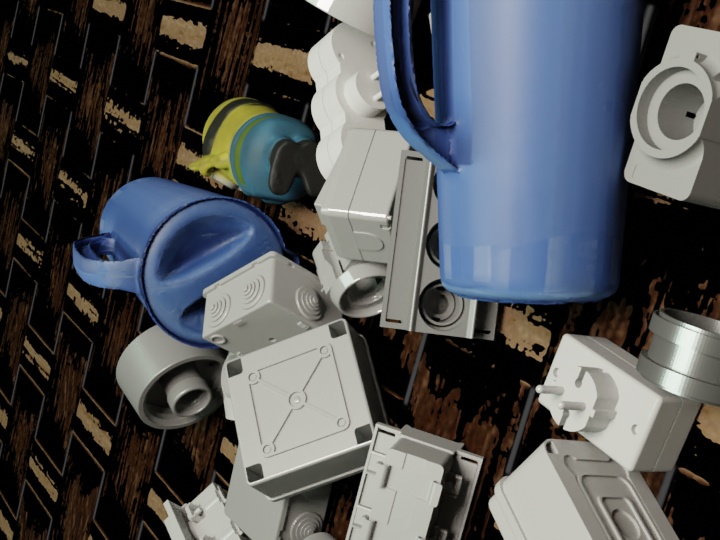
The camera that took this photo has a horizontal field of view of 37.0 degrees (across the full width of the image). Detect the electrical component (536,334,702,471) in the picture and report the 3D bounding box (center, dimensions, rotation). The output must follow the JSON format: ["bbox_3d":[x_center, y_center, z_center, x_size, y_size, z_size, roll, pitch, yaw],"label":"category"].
[{"bbox_3d":[0.135,0.075,0.618,0.083,0.076,0.047,38,115,51],"label":"electrical component"}]

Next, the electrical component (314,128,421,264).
[{"bbox_3d":[0.010,-0.060,0.799,0.061,0.061,0.096,7,58,18],"label":"electrical component"}]

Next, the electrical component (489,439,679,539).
[{"bbox_3d":[0.132,0.158,0.604,0.057,0.078,0.113,-53,44,31],"label":"electrical component"}]

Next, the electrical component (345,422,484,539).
[{"bbox_3d":[0.030,0.178,0.747,0.079,0.063,0.121,17,100,14],"label":"electrical component"}]

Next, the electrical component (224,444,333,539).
[{"bbox_3d":[-0.067,0.182,0.908,0.100,0.048,0.099,23,103,54],"label":"electrical component"}]

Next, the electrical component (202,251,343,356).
[{"bbox_3d":[-0.071,0.038,0.887,0.100,0.100,0.048,-28,47,35],"label":"electrical component"}]

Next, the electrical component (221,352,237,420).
[{"bbox_3d":[-0.085,0.097,0.955,0.079,0.044,0.077,-1,83,54],"label":"electrical component"}]

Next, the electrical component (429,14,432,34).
[{"bbox_3d":[0.096,-0.154,0.735,0.077,0.066,0.047,-15,69,22],"label":"electrical component"}]

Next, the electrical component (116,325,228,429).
[{"bbox_3d":[-0.171,0.105,1.025,0.060,0.108,0.108,54,126,38],"label":"electrical component"}]

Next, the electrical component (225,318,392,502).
[{"bbox_3d":[-0.039,0.109,0.833,0.109,0.056,0.108,-21,60,10],"label":"electrical component"}]

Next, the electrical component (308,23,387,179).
[{"bbox_3d":[0.001,-0.139,0.871,0.074,0.052,0.138,-29,61,49],"label":"electrical component"}]

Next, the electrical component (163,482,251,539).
[{"bbox_3d":[-0.119,0.251,0.950,0.063,0.079,0.121,-43,43,4],"label":"electrical component"}]

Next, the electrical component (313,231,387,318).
[{"bbox_3d":[0.000,0.000,0.842,0.078,0.058,0.057,-53,41,35],"label":"electrical component"}]

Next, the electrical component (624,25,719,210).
[{"bbox_3d":[0.188,-0.083,0.590,0.050,0.056,0.089,32,110,53],"label":"electrical component"}]

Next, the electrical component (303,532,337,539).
[{"bbox_3d":[-0.021,0.257,0.833,0.077,0.044,0.079,29,107,53],"label":"electrical component"}]

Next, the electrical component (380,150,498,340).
[{"bbox_3d":[0.059,-0.017,0.749,0.063,0.079,0.121,177,100,-84],"label":"electrical component"}]

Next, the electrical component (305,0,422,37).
[{"bbox_3d":[0.001,-0.229,0.846,0.060,0.108,0.108,-61,40,18],"label":"electrical component"}]
